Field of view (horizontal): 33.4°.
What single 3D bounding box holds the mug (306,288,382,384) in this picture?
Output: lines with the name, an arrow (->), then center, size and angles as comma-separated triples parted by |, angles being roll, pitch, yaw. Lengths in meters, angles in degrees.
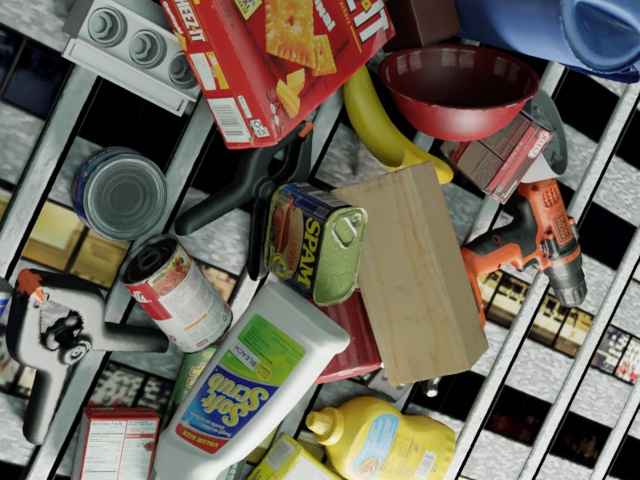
mug -> 0.019, 0.102, 1.112 | 0.093, 0.117, 0.081 | -16, 78, 12

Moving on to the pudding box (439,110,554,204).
pudding box -> 0.184, -0.103, 1.130 | 0.039, 0.114, 0.090 | 26, 106, -34

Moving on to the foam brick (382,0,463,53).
foam brick -> 0.097, -0.222, 1.073 | 0.052, 0.078, 0.051 | -23, 103, -23

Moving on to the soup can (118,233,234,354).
soup can -> -0.137, 0.053, 1.031 | 0.068, 0.069, 0.102 | -42, 121, -13

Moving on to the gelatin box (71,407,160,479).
gelatin box -> -0.204, 0.211, 1.062 | 0.073, 0.030, 0.089 | 5, 103, -30

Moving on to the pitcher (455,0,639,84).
pitcher -> 0.212, -0.234, 1.039 | 0.144, 0.243, 0.149 | -6, 108, -28

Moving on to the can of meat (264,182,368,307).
can of meat -> -0.007, 0.001, 1.047 | 0.057, 0.084, 0.102 | -11, 119, -42

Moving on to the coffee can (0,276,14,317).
coffee can -> -0.337, 0.084, 0.904 | 0.102, 0.103, 0.140 | 26, 91, -33

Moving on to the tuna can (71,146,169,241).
tuna can -> -0.185, -0.042, 0.994 | 0.086, 0.034, 0.086 | -9, 109, -28

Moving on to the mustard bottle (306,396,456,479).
mustard bottle -> 0.062, 0.228, 1.202 | 0.191, 0.058, 0.096 | 25, 92, -33

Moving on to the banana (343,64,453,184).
banana -> 0.076, -0.115, 1.120 | 0.069, 0.037, 0.197 | -44, 121, -12

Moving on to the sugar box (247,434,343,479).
sugar box -> -0.006, 0.301, 1.194 | 0.093, 0.048, 0.176 | -49, 125, -7

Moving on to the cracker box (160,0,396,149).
cracker box -> -0.031, -0.207, 0.968 | 0.213, 0.072, 0.164 | -46, 124, -38

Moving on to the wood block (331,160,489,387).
wood block -> 0.092, 0.032, 1.085 | 0.090, 0.090, 0.206 | -24, 97, -67

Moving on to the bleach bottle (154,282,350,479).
bleach bottle -> -0.082, 0.168, 1.050 | 0.251, 0.103, 0.068 | -56, 162, 10

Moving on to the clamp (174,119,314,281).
clamp -> -0.068, -0.051, 1.055 | 0.120, 0.039, 0.171 | 23, 92, -45

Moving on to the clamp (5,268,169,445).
clamp -> -0.235, 0.100, 0.966 | 0.164, 0.036, 0.210 | -41, 148, -11

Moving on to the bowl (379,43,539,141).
bowl -> 0.138, -0.145, 1.084 | 0.161, 0.162, 0.055 | -16, 127, -25

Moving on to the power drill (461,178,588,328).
power drill -> 0.224, 0.036, 1.239 | 0.187, 0.057, 0.184 | -33, 114, -21
